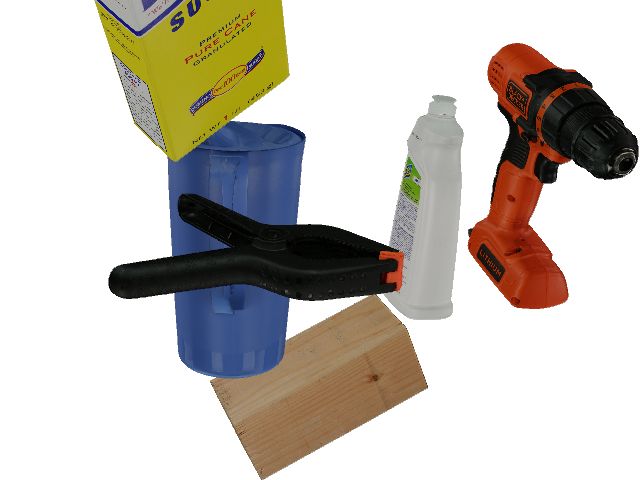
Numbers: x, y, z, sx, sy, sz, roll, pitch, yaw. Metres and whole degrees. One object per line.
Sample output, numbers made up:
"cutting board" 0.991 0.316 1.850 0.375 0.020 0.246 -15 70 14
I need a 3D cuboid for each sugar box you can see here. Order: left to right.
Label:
"sugar box" -0.066 -0.125 0.555 0.093 0.048 0.176 -40 -21 -17

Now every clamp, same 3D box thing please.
"clamp" -0.041 0.007 0.822 0.210 0.036 0.164 4 25 4

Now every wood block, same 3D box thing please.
"wood block" -0.001 0.156 1.155 0.206 0.091 0.090 -27 30 -9

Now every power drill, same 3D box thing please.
"power drill" 0.177 -0.042 0.842 0.057 0.188 0.184 -4 32 -17

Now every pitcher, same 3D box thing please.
"pitcher" -0.086 0.010 1.036 0.148 0.243 0.145 -15 25 -42

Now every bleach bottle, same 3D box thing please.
"bleach bottle" 0.127 -0.041 1.240 0.068 0.251 0.103 -1 22 -22
